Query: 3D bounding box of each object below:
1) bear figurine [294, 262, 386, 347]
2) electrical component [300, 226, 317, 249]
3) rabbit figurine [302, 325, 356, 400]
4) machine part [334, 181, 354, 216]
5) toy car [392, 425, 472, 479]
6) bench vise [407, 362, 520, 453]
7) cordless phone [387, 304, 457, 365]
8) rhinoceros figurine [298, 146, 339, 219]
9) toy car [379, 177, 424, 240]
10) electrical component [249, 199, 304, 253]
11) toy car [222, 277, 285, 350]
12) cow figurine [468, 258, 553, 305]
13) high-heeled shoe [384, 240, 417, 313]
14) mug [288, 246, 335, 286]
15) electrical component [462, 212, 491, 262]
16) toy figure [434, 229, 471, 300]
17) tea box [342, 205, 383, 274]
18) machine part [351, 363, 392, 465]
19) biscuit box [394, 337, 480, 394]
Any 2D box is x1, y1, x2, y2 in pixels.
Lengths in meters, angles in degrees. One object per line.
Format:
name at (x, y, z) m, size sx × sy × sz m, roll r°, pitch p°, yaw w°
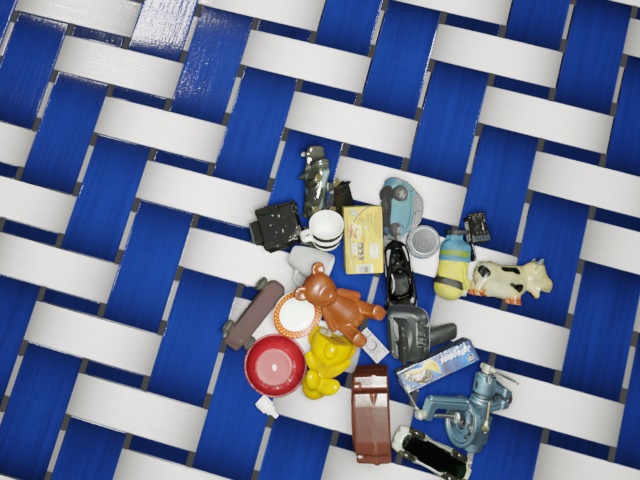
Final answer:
bear figurine at (0.043, 0.150, 1.293) m, size 0.120 × 0.132 × 0.195 m, roll -52°, pitch 125°, yaw -13°
electrical component at (-0.003, -0.004, 1.399) m, size 0.094 × 0.021 × 0.063 m, roll 10°, pitch 82°, yaw 3°
rabbit figurine at (0.012, 0.317, 1.304) m, size 0.122 × 0.162 × 0.173 m, roll 24°, pitch 101°, yaw -8°
machine part at (0.060, -0.086, 1.402) m, size 0.084 × 0.039 × 0.138 m, roll -3°, pitch 84°, yaw 6°
toy car at (0.272, 0.521, 1.305) m, size 0.202 × 0.056 × 0.073 m, roll 27°, pitch 78°, yaw 3°
bench vise at (0.336, 0.394, 1.271) m, size 0.240 × 0.129 × 0.223 m, roll 9°, pitch 106°, yaw -21°
cordless phone at (0.258, 0.215, 1.309) m, size 0.184 × 0.089 × 0.146 m, roll -14°, pitch 114°, yaw -17°
rhinoceros figurine at (-0.008, -0.146, 1.382) m, size 0.073 × 0.112 × 0.190 m, roll -2°, pitch 97°, yaw -28°
toy car at (0.213, -0.079, 1.367) m, size 0.103 × 0.109 × 0.161 m, roll 0°, pitch 91°, yaw -16°
electrical component at (-0.111, -0.031, 1.379) m, size 0.134 × 0.058 × 0.115 m, roll -19°, pitch 75°, yaw 6°
toy car at (-0.165, 0.187, 1.362) m, size 0.089 × 0.053 × 0.202 m, roll 39°, pitch 86°, yaw -15°
cow figurine at (0.482, 0.097, 1.346) m, size 0.195 × 0.085 × 0.127 m, roll 11°, pitch 89°, yaw 4°
high-heeled shoe at (0.200, 0.124, 1.313) m, size 0.086 × 0.145 × 0.248 m, roll -10°, pitch 84°, yaw 1°
mug at (-0.031, 0.068, 1.365) m, size 0.107 × 0.080 × 0.109 m, roll 25°, pitch 82°, yaw 15°
electrical component at (0.399, -0.007, 1.364) m, size 0.048 × 0.074 × 0.119 m, roll -9°, pitch 78°, yaw 1°
toy figure at (0.334, 0.062, 1.354) m, size 0.089 × 0.082 × 0.180 m, roll 1°, pitch 88°, yaw 15°
tea box at (0.107, -0.002, 1.355) m, size 0.098 × 0.068 × 0.169 m, roll -1°, pitch 95°, yaw -2°
machine part at (0.120, 0.397, 1.247) m, size 0.087 × 0.201 × 0.201 m, roll -4°, pitch 88°, yaw 7°
biscuit box at (0.288, 0.308, 1.329) m, size 0.203 × 0.063 × 0.059 m, roll -25°, pitch 84°, yaw -2°
